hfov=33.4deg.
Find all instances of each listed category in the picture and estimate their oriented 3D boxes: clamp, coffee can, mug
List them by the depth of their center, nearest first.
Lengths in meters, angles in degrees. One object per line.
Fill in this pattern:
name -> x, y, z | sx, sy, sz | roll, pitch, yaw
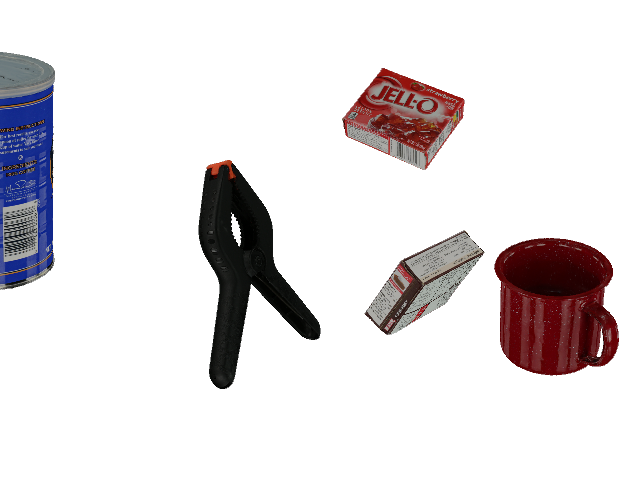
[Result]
coffee can -> -0.234, -0.050, 0.729 | 0.103, 0.140, 0.103 | 5, 22, -2
mug -> 0.196, 0.060, 0.866 | 0.093, 0.081, 0.117 | -22, 35, -27
clamp -> -0.067, 0.026, 1.042 | 0.036, 0.210, 0.164 | -11, 0, 35

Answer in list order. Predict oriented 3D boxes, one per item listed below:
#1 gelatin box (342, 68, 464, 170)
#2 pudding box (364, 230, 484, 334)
gelatin box -> 0.076, -0.114, 0.983 | 0.089, 0.073, 0.030 | 26, -28, 22
pudding box -> 0.110, 0.044, 1.123 | 0.113, 0.039, 0.090 | -25, -26, -44
